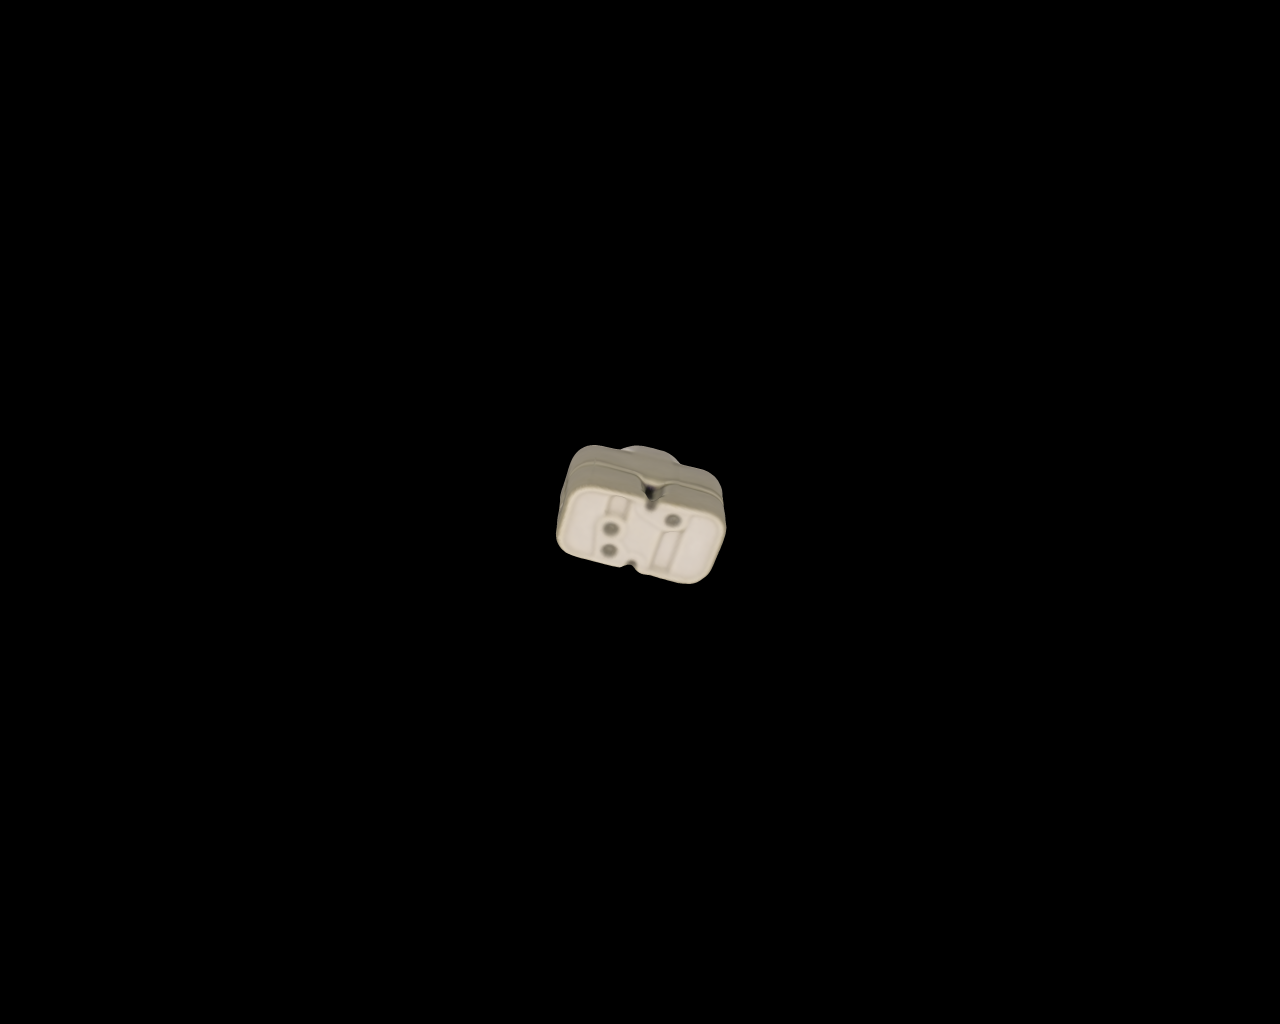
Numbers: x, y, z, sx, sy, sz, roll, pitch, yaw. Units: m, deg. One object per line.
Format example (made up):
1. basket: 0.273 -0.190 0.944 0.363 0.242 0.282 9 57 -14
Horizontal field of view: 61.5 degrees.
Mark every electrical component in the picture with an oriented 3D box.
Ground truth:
1. electrical component: 0.001 -0.003 0.650 0.095 0.053 0.059 14 33 -9
